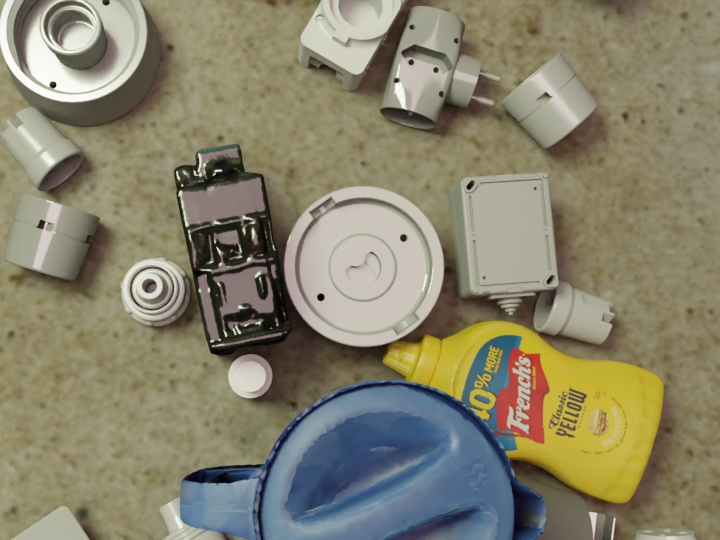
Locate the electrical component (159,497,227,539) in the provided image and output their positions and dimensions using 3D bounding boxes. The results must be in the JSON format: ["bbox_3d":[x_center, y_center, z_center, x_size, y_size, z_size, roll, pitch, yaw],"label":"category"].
[{"bbox_3d":[-0.114,0.184,0.725,0.048,0.048,0.062,-29,81,-8],"label":"electrical component"}]

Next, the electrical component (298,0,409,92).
[{"bbox_3d":[-0.001,-0.181,0.764,0.050,0.056,0.089,30,82,-2],"label":"electrical component"}]

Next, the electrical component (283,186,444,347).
[{"bbox_3d":[0.000,0.000,0.745,0.108,0.060,0.108,1,84,-6],"label":"electrical component"}]

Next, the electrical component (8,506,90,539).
[{"bbox_3d":[-0.208,0.215,0.690,0.100,0.048,0.099,-32,88,-48],"label":"electrical component"}]

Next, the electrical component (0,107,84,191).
[{"bbox_3d":[-0.221,-0.084,0.742,0.040,0.040,0.046,-42,85,-8],"label":"electrical component"}]

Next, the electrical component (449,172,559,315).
[{"bbox_3d":[0.099,-0.016,0.756,0.062,0.061,0.096,-4,85,-6],"label":"electrical component"}]

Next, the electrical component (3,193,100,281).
[{"bbox_3d":[-0.211,-0.022,0.730,0.055,0.055,0.047,17,87,-4],"label":"electrical component"}]

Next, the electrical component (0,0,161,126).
[{"bbox_3d":[-0.195,-0.159,0.740,0.108,0.060,0.108,1,84,-5],"label":"electrical component"}]

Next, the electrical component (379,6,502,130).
[{"bbox_3d":[0.062,-0.139,0.773,0.079,0.043,0.077,16,83,-4],"label":"electrical component"}]

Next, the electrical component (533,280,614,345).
[{"bbox_3d":[0.153,0.031,0.768,0.046,0.040,0.040,17,83,-9],"label":"electrical component"}]

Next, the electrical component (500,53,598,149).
[{"bbox_3d":[0.137,-0.120,0.774,0.055,0.055,0.047,-41,94,-8],"label":"electrical component"}]

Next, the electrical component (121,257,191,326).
[{"bbox_3d":[-0.140,0.013,0.729,0.048,0.062,0.048,1,85,-6],"label":"electrical component"}]

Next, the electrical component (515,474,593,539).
[{"bbox_3d":[0.113,0.188,0.721,0.064,0.099,0.099,13,83,-11],"label":"electrical component"}]

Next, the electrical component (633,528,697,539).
[{"bbox_3d":[0.215,0.212,0.754,0.045,0.045,0.055,-1,84,-6],"label":"electrical component"}]
